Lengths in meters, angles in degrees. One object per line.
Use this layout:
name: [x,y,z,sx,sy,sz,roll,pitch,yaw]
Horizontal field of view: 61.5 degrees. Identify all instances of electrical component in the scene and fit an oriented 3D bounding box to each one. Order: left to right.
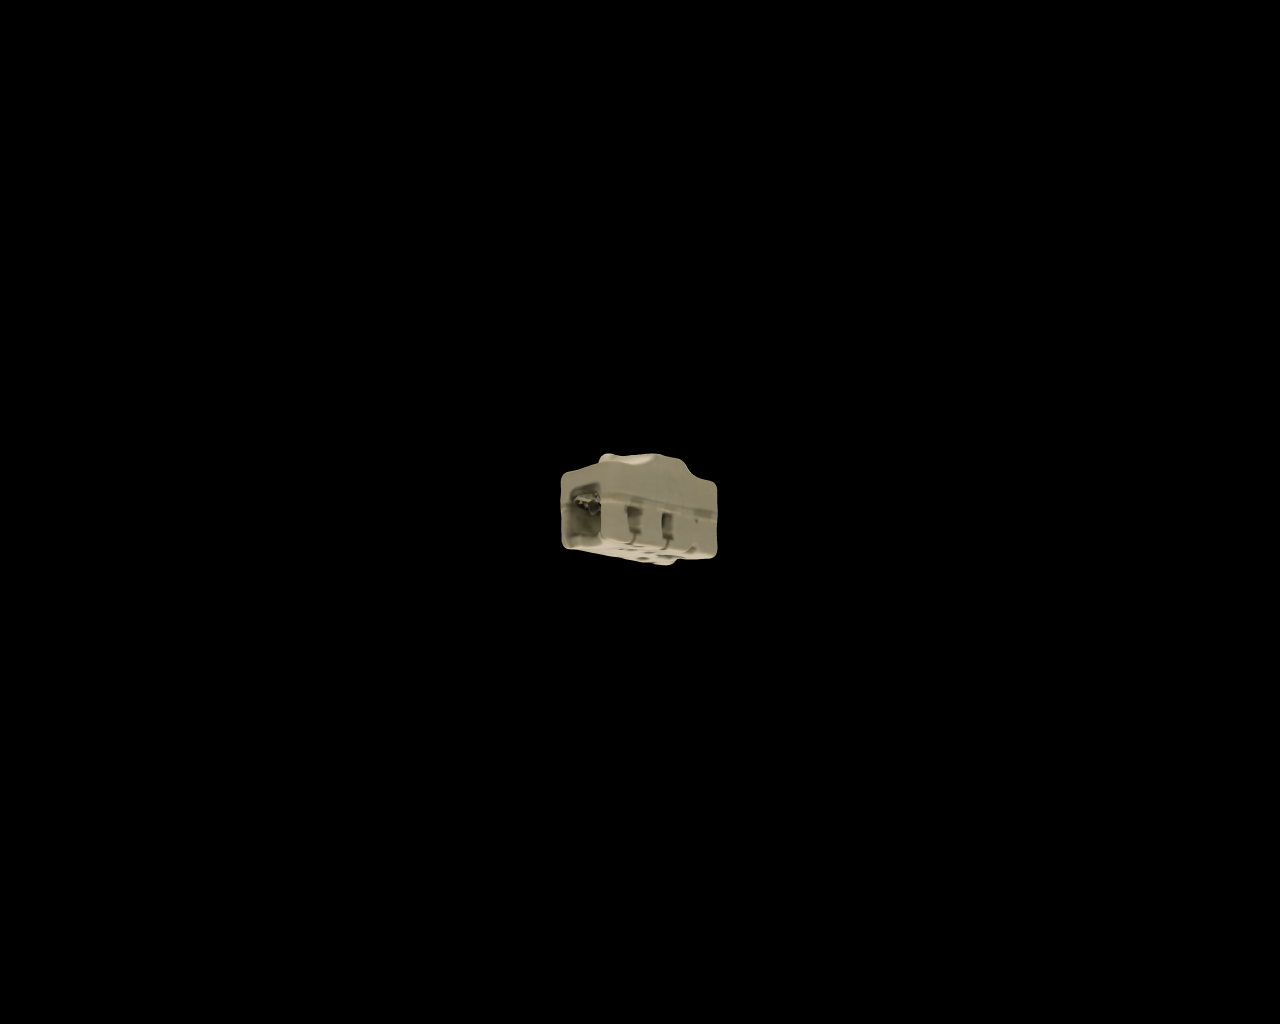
electrical component: [0.001,-0.003,0.650,0.089,0.056,0.050,11,-16,-42]
